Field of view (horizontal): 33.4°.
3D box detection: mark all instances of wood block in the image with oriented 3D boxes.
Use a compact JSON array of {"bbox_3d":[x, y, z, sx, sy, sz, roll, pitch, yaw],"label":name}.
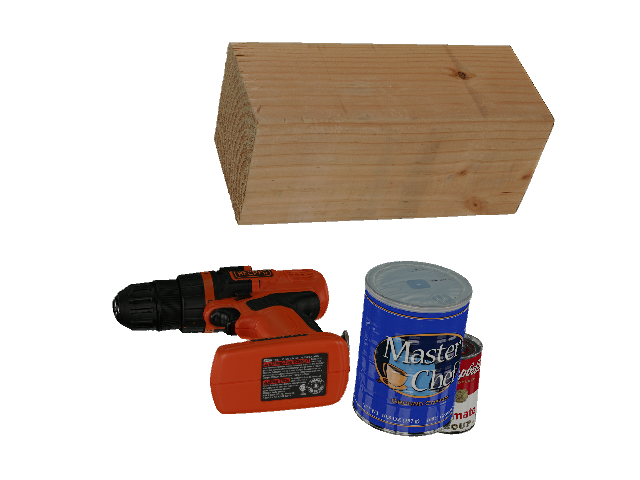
[{"bbox_3d":[0.040,-0.075,0.734,0.205,0.091,0.090,-3,-44,-17],"label":"wood block"}]

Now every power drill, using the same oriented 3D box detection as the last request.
[{"bbox_3d":[-0.066,0.071,0.848,0.184,0.057,0.188,-5,20,-14],"label":"power drill"}]

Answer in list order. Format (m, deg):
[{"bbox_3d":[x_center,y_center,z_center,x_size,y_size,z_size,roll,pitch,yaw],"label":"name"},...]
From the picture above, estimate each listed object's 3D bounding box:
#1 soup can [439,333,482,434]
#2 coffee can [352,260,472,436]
[{"bbox_3d":[0.152,0.166,1.251,0.068,0.102,0.068,1,21,-1],"label":"soup can"},{"bbox_3d":[0.088,0.104,1.043,0.103,0.140,0.103,4,23,-2],"label":"coffee can"}]
